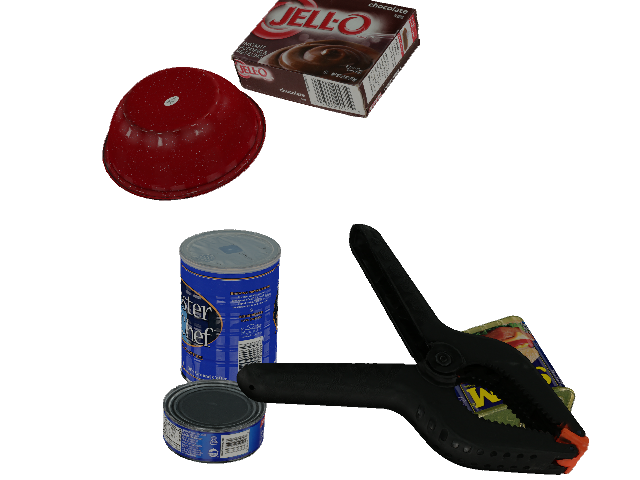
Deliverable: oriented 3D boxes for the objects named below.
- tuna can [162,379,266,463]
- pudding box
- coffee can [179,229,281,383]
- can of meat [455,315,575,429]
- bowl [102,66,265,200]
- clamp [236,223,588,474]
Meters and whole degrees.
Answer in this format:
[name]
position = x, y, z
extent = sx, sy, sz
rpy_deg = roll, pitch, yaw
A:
[tuna can]
position = -0.088, 0.150, 0.888
extent = 0.086, 0.034, 0.086
rpy_deg = 4, 20, -2
[pudding box]
position = 0.005, -0.143, 0.795
extent = 0.114, 0.090, 0.039
rpy_deg = 19, -32, 25
[coffee can]
position = -0.094, 0.072, 1.102
extent = 0.103, 0.140, 0.103
rpy_deg = 2, 22, -1
[can of meat]
position = 0.141, 0.116, 0.870
extent = 0.102, 0.084, 0.057
rpy_deg = -16, -41, -13
[bowl]
position = -0.135, -0.114, 1.010
extent = 0.162, 0.162, 0.055
rpy_deg = 0, -40, 11
[clamp]
position = 0.063, 0.088, 0.666
extent = 0.210, 0.036, 0.164
rpy_deg = 34, 50, 16
